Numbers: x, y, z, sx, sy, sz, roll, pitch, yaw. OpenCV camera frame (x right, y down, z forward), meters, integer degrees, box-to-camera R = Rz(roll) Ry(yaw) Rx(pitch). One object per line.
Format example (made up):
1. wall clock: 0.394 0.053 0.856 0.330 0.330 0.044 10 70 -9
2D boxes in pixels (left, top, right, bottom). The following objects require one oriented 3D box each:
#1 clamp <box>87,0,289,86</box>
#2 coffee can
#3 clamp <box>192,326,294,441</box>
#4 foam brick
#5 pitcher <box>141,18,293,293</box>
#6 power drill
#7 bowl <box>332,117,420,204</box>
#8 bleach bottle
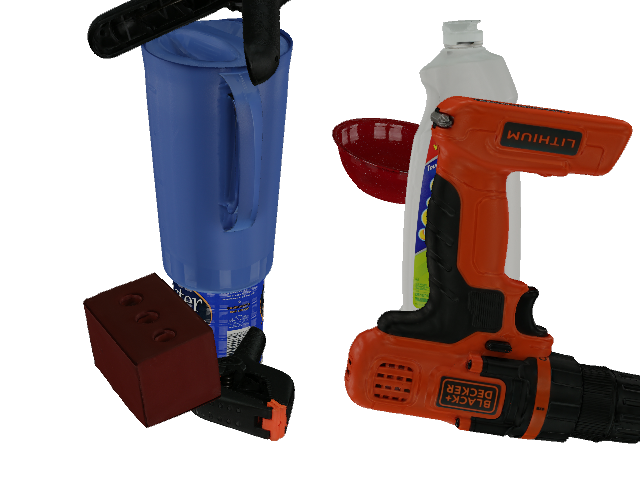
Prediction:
1. clamp: -0.039 -0.146 0.618 0.120 0.039 0.171 26 57 27
2. coffee can: -0.112 0.067 1.173 0.103 0.140 0.103 2 22 -1
3. clamp: -0.077 0.119 0.933 0.164 0.036 0.210 -7 17 -36
4. foam brick: -0.103 0.066 0.653 0.052 0.051 0.078 -21 38 -28
5. pitcher: -0.092 -0.071 0.980 0.145 0.243 0.149 14 32 19
6. power drill: 0.117 0.020 0.595 0.184 0.188 0.057 9 9 -5
7. bowl: 0.088 -0.085 1.209 0.162 0.055 0.162 9 26 -5
8. bleach bottle: 0.109 -0.049 0.860 0.103 0.251 0.068 2 15 20
